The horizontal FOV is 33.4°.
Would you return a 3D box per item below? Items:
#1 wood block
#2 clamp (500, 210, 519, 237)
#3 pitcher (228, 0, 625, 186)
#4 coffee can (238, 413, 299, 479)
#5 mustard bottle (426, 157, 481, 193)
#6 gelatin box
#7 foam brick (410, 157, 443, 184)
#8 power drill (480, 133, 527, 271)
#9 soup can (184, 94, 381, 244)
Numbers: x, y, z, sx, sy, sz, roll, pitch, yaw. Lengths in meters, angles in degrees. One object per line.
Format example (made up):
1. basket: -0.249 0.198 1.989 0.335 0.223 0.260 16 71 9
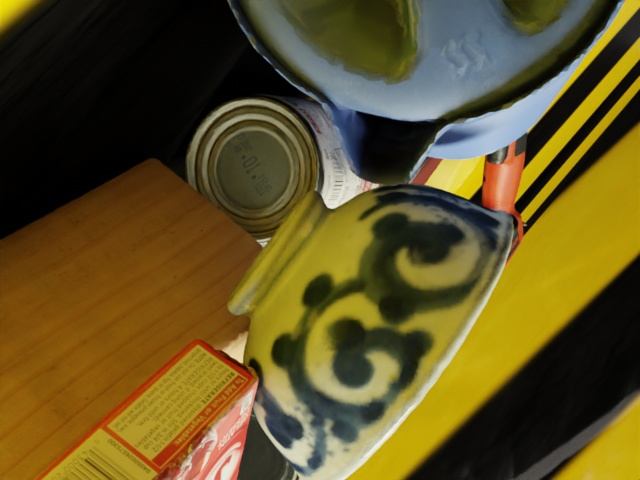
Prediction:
1. wood block: -0.109 0.062 0.399 0.205 0.090 0.091 -38 163 -48
2. clamp: -0.004 0.001 0.626 0.210 0.164 0.036 -36 -147 8
3. pitcher: 0.053 -0.108 0.435 0.149 0.145 0.242 -36 173 7
4. coffee can: -0.030 0.165 0.968 0.103 0.103 0.140 -57 166 27
5. mustard bottle: 0.049 -0.004 0.802 0.191 0.058 0.096 -55 -179 -16
6. gelatin box: -0.059 0.085 0.350 0.089 0.030 0.073 -42 156 -41
7. foam brick: 0.042 -0.047 0.719 0.078 0.053 0.051 -56 167 21
8. power drill: 0.154 -0.062 0.935 0.184 0.057 0.188 -43 146 -53
9. soup can: -0.014 -0.034 0.515 0.068 0.068 0.102 -54 167 15
